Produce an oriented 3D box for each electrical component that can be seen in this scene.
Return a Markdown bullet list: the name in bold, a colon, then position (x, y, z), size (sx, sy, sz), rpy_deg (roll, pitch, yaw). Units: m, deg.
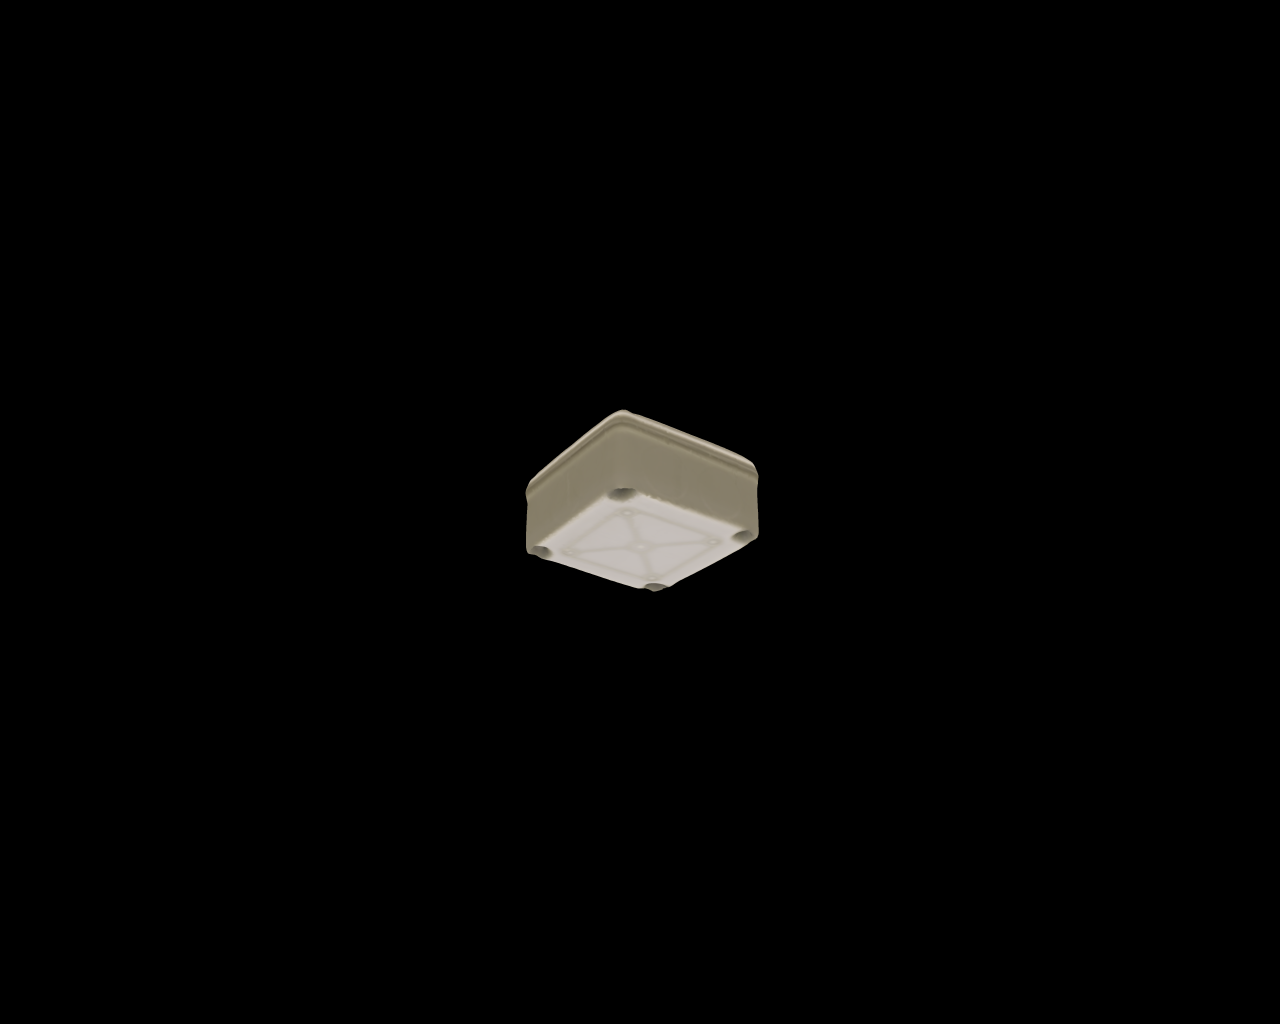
- **electrical component**: position (0.001, -0.003, 0.650), size (0.109, 0.056, 0.108), rpy_deg (19, -34, -31)
